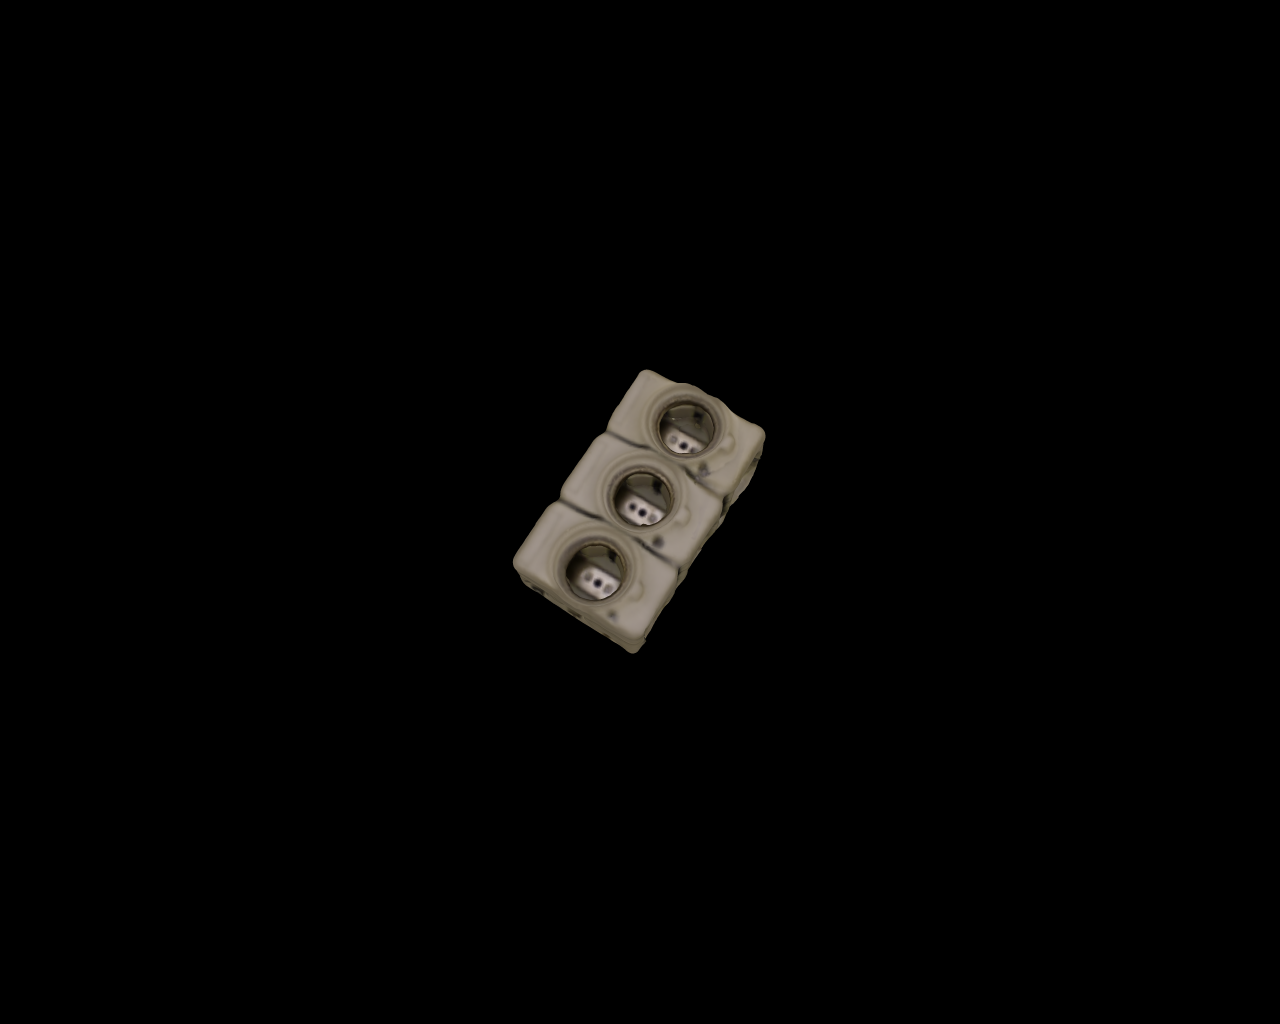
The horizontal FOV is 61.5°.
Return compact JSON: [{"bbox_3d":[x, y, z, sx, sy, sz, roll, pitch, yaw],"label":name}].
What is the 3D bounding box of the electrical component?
[{"bbox_3d":[0.001,-0.003,0.650,0.089,0.150,0.061,30,-15,9],"label":"electrical component"}]
